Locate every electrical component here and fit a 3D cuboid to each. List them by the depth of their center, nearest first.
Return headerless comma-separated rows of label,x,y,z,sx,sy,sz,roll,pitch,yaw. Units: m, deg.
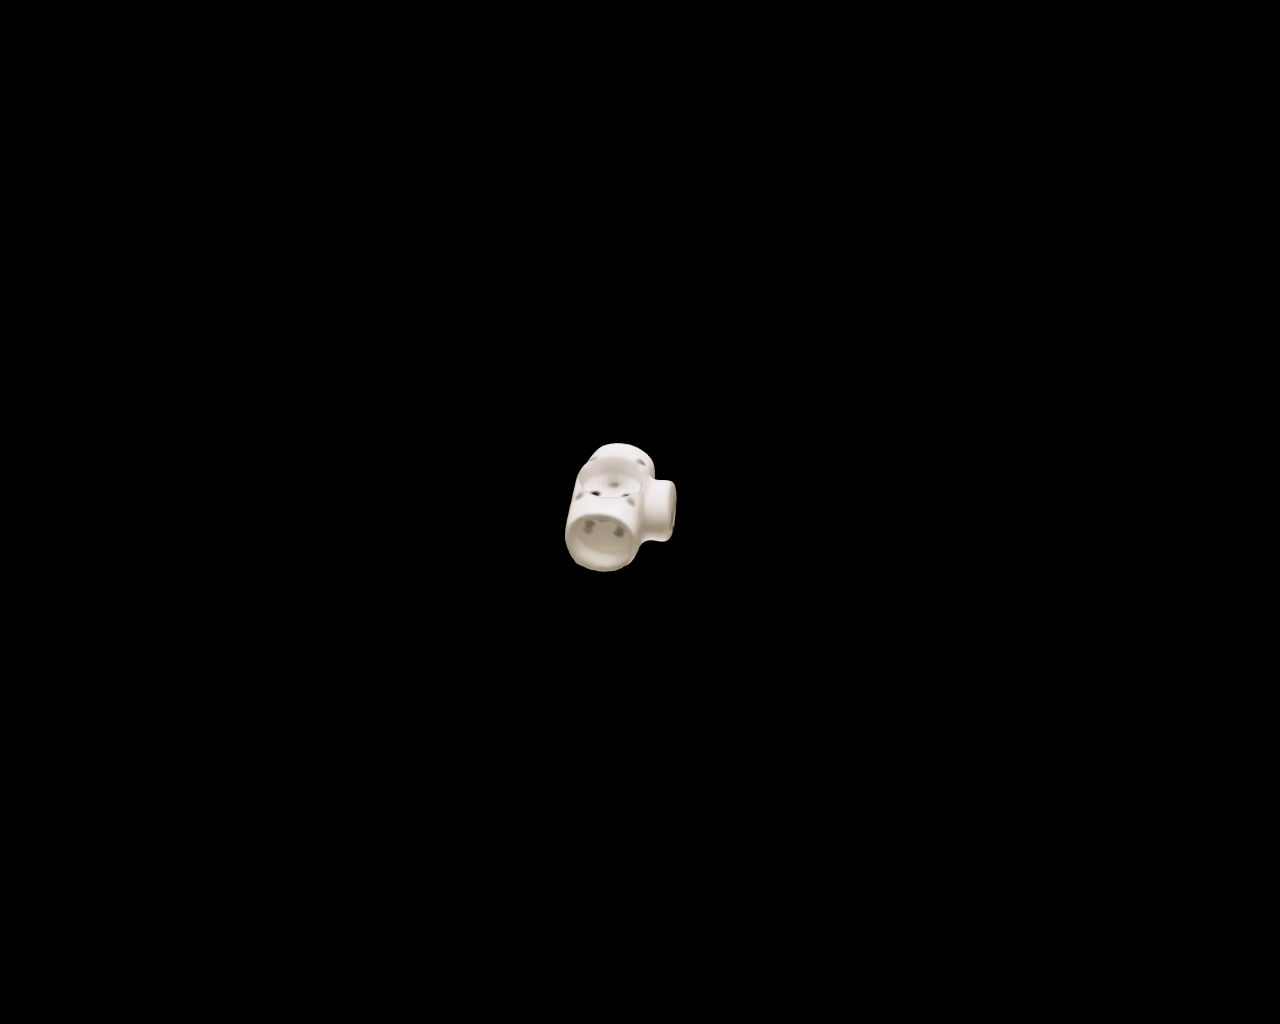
electrical component,0.001,-0.003,0.650,0.079,0.044,0.077,6,37,8
